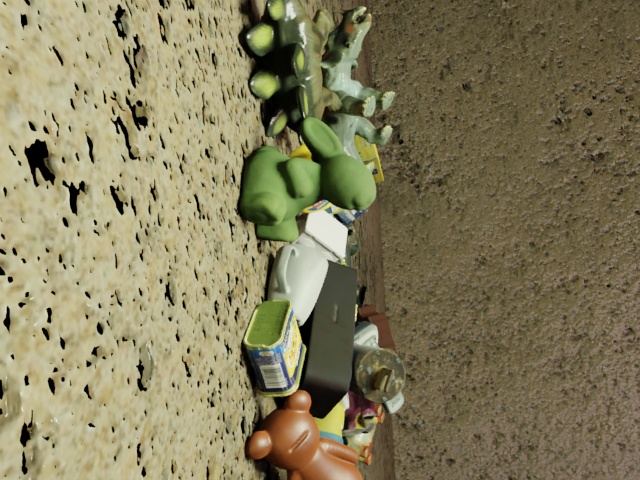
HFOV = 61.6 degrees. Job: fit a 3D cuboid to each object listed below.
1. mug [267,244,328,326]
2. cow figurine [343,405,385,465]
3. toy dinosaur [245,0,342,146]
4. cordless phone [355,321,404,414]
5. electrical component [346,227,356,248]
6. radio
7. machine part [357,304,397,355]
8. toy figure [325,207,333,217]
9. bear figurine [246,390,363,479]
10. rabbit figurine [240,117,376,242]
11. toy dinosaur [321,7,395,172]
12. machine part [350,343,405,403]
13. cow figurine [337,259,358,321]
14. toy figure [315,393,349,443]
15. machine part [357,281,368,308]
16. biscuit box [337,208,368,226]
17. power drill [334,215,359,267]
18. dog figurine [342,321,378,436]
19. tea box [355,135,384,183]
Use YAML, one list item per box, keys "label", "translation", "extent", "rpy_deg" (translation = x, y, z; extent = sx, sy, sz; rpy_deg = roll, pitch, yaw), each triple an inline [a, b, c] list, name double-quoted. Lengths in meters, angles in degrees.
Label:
- label: "mug"
  translation: [-0.039, 0.065, 0.780]
  extent: [0.109, 0.081, 0.107]
  rpy_deg: [77, 23, -57]
- label: "cow figurine"
  translation: [0.080, 0.399, 1.238]
  extent: [0.085, 0.127, 0.195]
  rpy_deg: [71, 34, -53]
- label: "toy dinosaur"
  translation: [-0.043, -0.282, 0.807]
  extent: [0.199, 0.105, 0.470]
  rpy_deg: [-76, 156, -46]
- label: "cordless phone"
  translation: [0.075, 0.260, 1.008]
  extent: [0.146, 0.089, 0.184]
  rpy_deg: [-29, 91, -38]
- label: "electrical component"
  translation: [0.029, -0.005, 1.123]
  extent: [0.078, 0.102, 0.045]
  rpy_deg: [-154, -118, -74]
- label: "radio"
  translation: [0.001, 0.153, 0.847]
  extent: [0.230, 0.073, 0.131]
  rpy_deg: [-81, -167, -45]
- label: "machine part"
  translation: [0.094, 0.233, 1.220]
  extent: [0.056, 0.179, 0.179]
  rpy_deg: [-2, 89, -35]
- label: "toy figure"
  translation: [-0.004, -0.003, 1.045]
  extent: [0.064, 0.058, 0.154]
  rpy_deg: [7, 79, -39]
- label: "bear figurine"
  translation: [-0.030, 0.296, 0.733]
  extent: [0.120, 0.132, 0.195]
  rpy_deg: [-48, 110, -27]
- label: "rabbit figurine"
  translation: [-0.008, -0.077, 0.734]
  extent: [0.121, 0.170, 0.159]
  rpy_deg: [71, 20, -58]
- label: "toy dinosaur"
  translation: [0.039, -0.246, 1.076]
  extent: [0.131, 0.192, 0.404]
  rpy_deg: [-46, 156, -30]
- label: "machine part"
  translation: [0.068, 0.201, 0.834]
  extent: [0.243, 0.079, 0.079]
  rpy_deg: [142, -53, -75]
- label: "cow figurine"
  translation: [0.031, 0.092, 1.080]
  extent: [0.068, 0.098, 0.167]
  rpy_deg: [60, 28, -54]
- label: "toy figure"
  translation: [-0.001, 0.315, 0.892]
  extent: [0.082, 0.089, 0.180]
  rpy_deg: [-35, -145, 52]
- label: "machine part"
  translation: [0.029, 0.078, 1.003]
  extent: [0.039, 0.139, 0.084]
  rpy_deg: [-27, -143, 55]
- label: "biscuit box"
  translation: [0.058, -0.103, 1.239]
  extent: [0.062, 0.059, 0.203]
  rpy_deg: [48, 14, -17]
- label: "power drill"
  translation: [0.047, 0.052, 1.256]
  extent: [0.232, 0.086, 0.207]
  rpy_deg: [30, 51, -76]
- label: "dog figurine"
  translation: [0.057, 0.283, 1.133]
  extent: [0.191, 0.109, 0.219]
  rpy_deg: [86, 0, -56]
- label: "tea box"
  translation: [0.104, -0.201, 1.282]
  extent: [0.169, 0.068, 0.098]
  rpy_deg: [42, 34, -74]
